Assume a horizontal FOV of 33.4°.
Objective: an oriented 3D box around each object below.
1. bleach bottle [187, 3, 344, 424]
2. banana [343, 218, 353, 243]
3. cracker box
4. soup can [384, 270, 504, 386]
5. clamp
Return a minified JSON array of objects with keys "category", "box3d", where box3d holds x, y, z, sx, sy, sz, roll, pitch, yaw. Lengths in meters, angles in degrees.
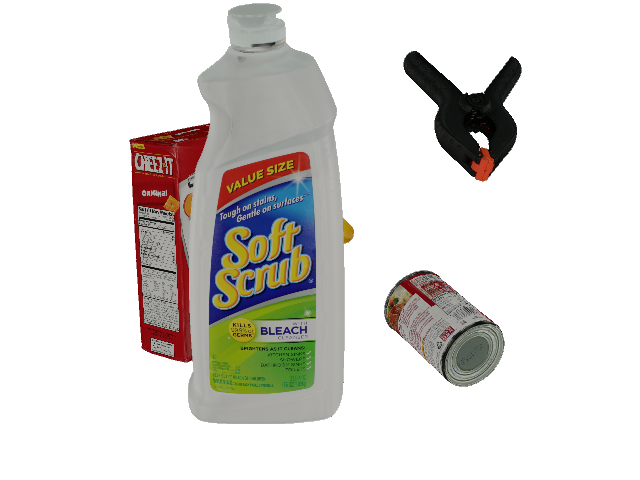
[{"category":"bleach bottle","box3d":[-0.038,-0.012,0.629,0.102,0.251,0.068,-1,26,5]},{"category":"banana","box3d":[-0.030,-0.006,0.854,0.037,0.069,0.197,-34,-1,25]},{"category":"cracker box","box3d":[-0.109,-0.006,1.065,0.072,0.214,0.163,9,18,34]},{"category":"soup can","box3d":[0.114,0.080,0.983,0.068,0.068,0.102,0,25,-31]},{"category":"clamp","box3d":[0.138,-0.129,1.040,0.120,0.039,0.171,4,45,4]}]
